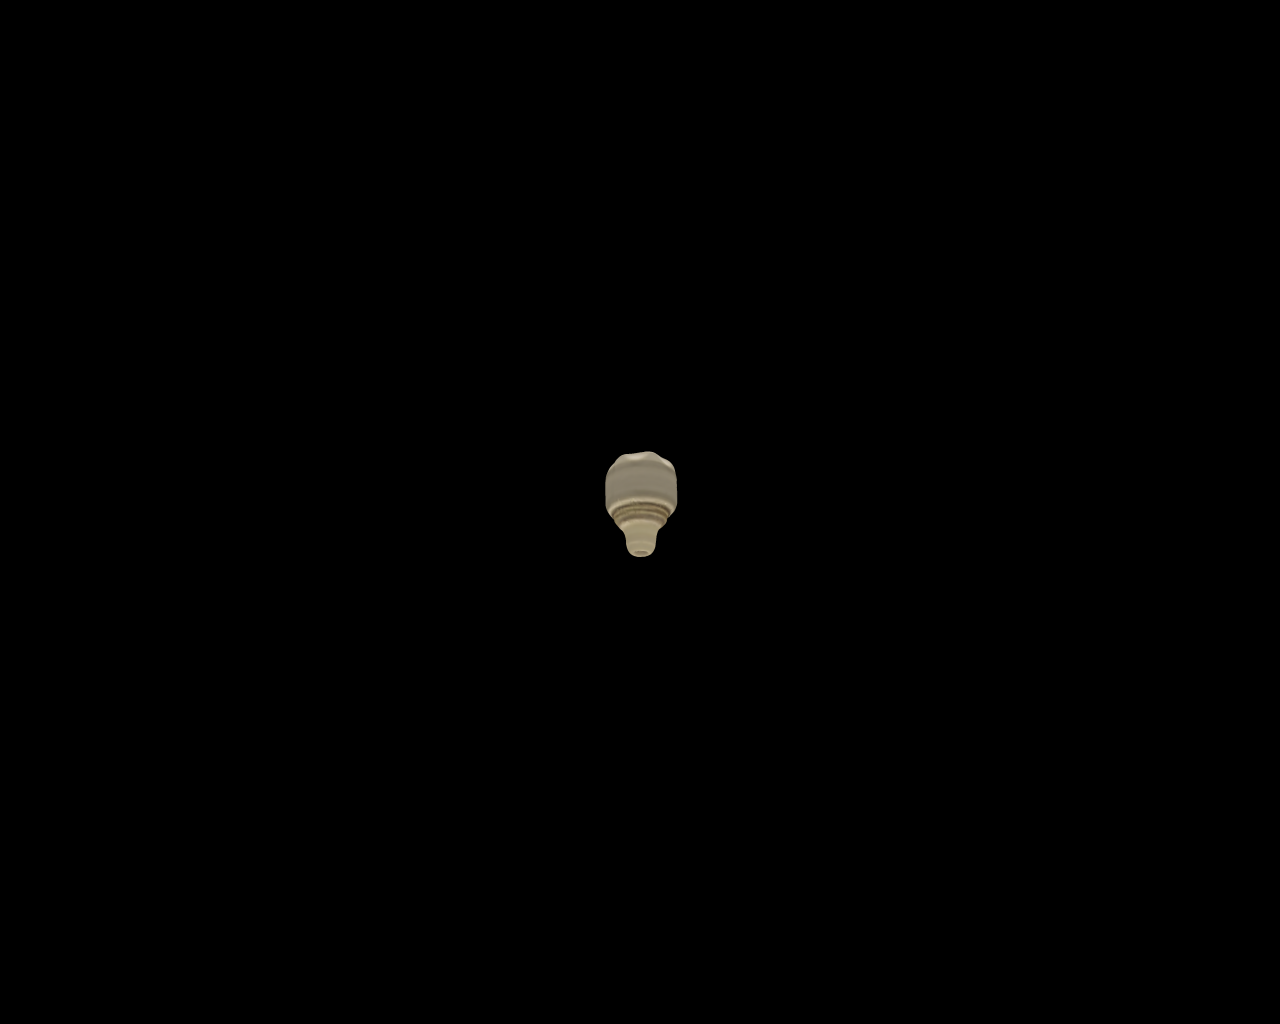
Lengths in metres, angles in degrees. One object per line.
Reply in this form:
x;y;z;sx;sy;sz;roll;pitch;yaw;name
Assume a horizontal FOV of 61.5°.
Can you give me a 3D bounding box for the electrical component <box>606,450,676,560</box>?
0.001;-0.003;0.650;0.043;0.062;0.043;0;-23;0;electrical component
